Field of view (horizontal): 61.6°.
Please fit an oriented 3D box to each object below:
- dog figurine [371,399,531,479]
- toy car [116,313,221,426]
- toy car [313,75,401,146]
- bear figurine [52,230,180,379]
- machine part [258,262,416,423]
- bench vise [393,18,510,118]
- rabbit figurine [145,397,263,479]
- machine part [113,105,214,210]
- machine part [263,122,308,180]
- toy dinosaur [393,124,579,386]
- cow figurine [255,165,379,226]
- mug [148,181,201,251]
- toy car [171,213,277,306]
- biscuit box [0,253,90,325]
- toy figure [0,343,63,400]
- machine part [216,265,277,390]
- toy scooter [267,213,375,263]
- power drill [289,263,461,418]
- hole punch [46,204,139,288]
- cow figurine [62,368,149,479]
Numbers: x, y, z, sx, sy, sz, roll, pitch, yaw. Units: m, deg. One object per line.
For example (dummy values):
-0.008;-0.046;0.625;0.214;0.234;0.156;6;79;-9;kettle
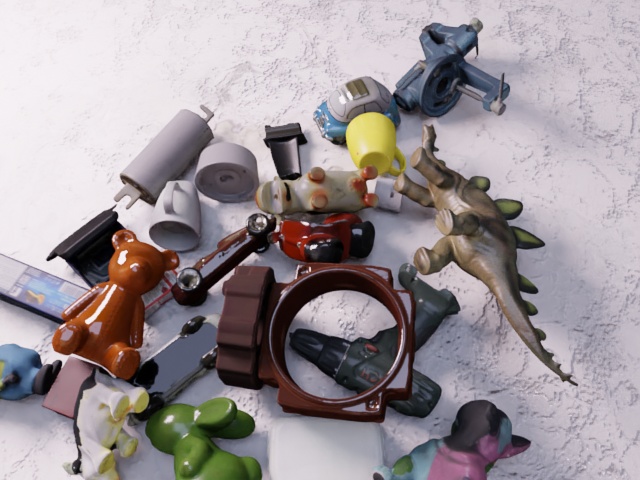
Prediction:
0.180;0.313;0.700;0.219;0.191;0.109;-18;23;-35;dog figurine
-0.215;0.186;0.789;0.202;0.056;0.073;-38;75;-16;toy car
0.069;-0.248;0.986;0.162;0.102;0.109;-16;63;-10;toy car
-0.281;0.083;0.771;0.120;0.132;0.196;33;74;-19;bear figurine
0.026;0.135;0.726;0.202;0.087;0.201;2;66;12;machine part
0.262;-0.304;0.995;0.224;0.128;0.241;-38;52;-10;bench vise
-0.165;0.277;0.711;0.159;0.121;0.170;-39;55;-11;rabbit figurine
-0.268;-0.147;0.947;0.079;0.079;0.243;29;65;14;machine part
-0.060;-0.157;0.975;0.084;0.039;0.139;-3;61;-8;machine part
0.244;-0.002;0.821;0.198;0.105;0.471;5;55;-24;toy dinosaur
-0.013;-0.077;0.896;0.195;0.127;0.085;-6;85;-22;cow figurine
-0.238;-0.054;0.888;0.081;0.109;0.107;-6;50;3;mug
-0.150;0.027;0.850;0.053;0.089;0.202;43;71;15;toy car
-0.437;0.082;0.836;0.203;0.062;0.059;20;64;9;biscuit box
-0.472;0.189;0.772;0.180;0.082;0.089;12;61;3;toy figure
-0.101;0.124;0.760;0.056;0.179;0.179;5;63;6;machine part
-0.002;-0.003;0.848;0.135;0.184;0.075;8;103;28;toy scooter
0.098;0.136;0.803;0.232;0.086;0.207;33;63;14;power drill
-0.352;0.015;0.864;0.142;0.092;0.116;-46;29;-18;hole punch
-0.299;0.262;0.719;0.098;0.068;0.167;19;97;22;cow figurine
